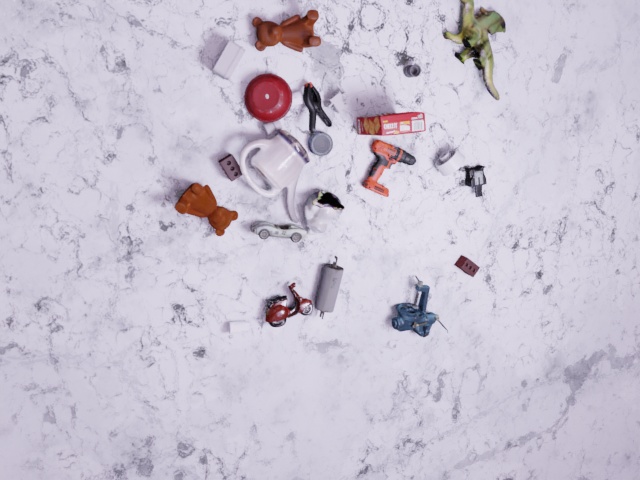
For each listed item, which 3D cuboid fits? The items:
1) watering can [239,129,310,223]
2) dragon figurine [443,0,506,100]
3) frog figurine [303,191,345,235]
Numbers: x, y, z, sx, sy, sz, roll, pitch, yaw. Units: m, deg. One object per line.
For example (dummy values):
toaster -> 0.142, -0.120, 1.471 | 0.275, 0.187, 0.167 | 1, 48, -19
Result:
watering can -> -0.123, -0.227, 1.763 | 0.225, 0.105, 0.342 | -46, 125, -4
dragon figurine -> 0.609, -0.740, 1.891 | 0.245, 0.123, 0.405 | -47, 113, -12
frog figurine -> 0.006, -0.093, 1.845 | 0.138, 0.125, 0.156 | -4, 141, -26
